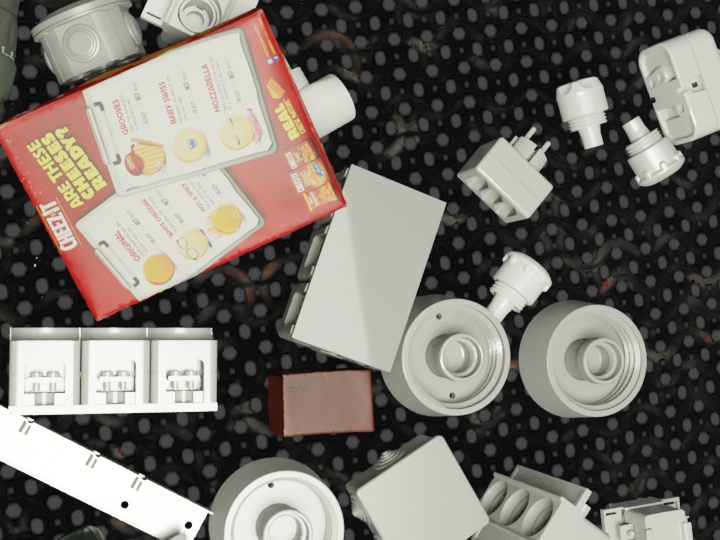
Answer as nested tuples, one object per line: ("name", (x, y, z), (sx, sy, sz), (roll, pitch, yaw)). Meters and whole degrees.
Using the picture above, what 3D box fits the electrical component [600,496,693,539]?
("electrical component", (0.266, 0.273, 0.970), (0.079, 0.063, 0.121), (-5, 89, -17))

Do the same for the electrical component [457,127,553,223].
("electrical component", (0.140, -0.093, 0.957), (0.066, 0.047, 0.076), (42, 77, -11))

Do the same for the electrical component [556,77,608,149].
("electrical component", (0.206, -0.142, 0.981), (0.043, 0.043, 0.062), (-17, 94, -17))

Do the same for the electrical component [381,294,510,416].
("electrical component", (0.077, 0.074, 0.924), (0.108, 0.060, 0.108), (1, 87, -17))

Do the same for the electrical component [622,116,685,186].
("electrical component", (0.267, -0.112, 0.998), (0.048, 0.048, 0.062), (-31, 89, -16))

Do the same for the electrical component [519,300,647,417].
("electrical component", (0.204, 0.080, 0.961), (0.108, 0.060, 0.108), (1, 87, -17))

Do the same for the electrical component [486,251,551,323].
("electrical component", (0.135, 0.018, 0.953), (0.048, 0.048, 0.062), (39, 84, -11))

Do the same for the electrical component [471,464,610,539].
("electrical component", (0.152, 0.215, 0.908), (0.063, 0.121, 0.078), (38, 78, -14))

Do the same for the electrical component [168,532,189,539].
("electrical component", (-0.144, 0.257, 0.836), (0.061, 0.096, 0.061), (-27, 125, -16))

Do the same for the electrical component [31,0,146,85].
("electrical component", (-0.210, -0.180, 0.840), (0.080, 0.080, 0.051), (-25, 100, -16))

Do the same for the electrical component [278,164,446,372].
("electrical component", (0.000, 0.000, 0.903), (0.089, 0.062, 0.150), (21, 82, -15))

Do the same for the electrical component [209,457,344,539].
("electrical component", (-0.065, 0.210, 0.875), (0.108, 0.060, 0.108), (1, 87, -17))

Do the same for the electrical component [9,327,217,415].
("electrical component", (-0.191, 0.075, 0.828), (0.150, 0.089, 0.061), (1, 87, -17))

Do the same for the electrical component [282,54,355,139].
("electrical component", (-0.056, -0.143, 0.902), (0.077, 0.044, 0.079), (-32, 97, -15))

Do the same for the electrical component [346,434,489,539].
("electrical component", (0.047, 0.198, 0.915), (0.100, 0.048, 0.099), (-31, 96, -16))

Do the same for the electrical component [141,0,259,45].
("electrical component", (-0.119, -0.238, 0.877), (0.079, 0.063, 0.121), (24, 81, -14))

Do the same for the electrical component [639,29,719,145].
("electrical component", (0.311, -0.173, 1.008), (0.059, 0.054, 0.095), (-22, 94, -16))
